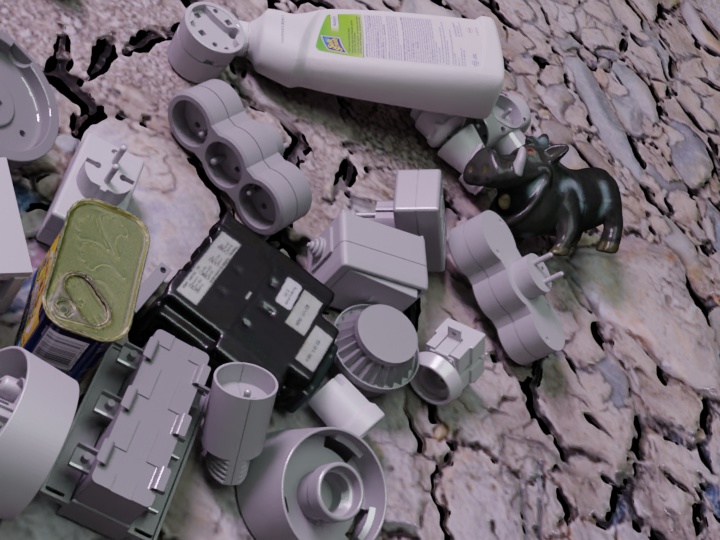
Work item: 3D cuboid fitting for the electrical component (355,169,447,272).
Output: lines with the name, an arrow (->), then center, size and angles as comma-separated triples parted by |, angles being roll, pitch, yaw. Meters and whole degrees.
electrical component -> 0.034, -0.041, 0.923 | 0.076, 0.083, 0.047 | 0, 52, 9

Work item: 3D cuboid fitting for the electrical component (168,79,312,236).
electrical component -> -0.088, -0.099, 0.883 | 0.138, 0.052, 0.074 | 51, 45, 5

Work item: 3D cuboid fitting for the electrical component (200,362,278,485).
electrical component -> -0.085, 0.108, 0.725 | 0.043, 0.081, 0.043 | 12, 26, -6

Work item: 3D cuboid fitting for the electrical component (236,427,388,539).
electrical component -> -0.032, 0.157, 0.753 | 0.099, 0.064, 0.099 | 14, 67, -35

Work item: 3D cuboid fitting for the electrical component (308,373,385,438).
electrical component -> -0.011, 0.105, 0.805 | 0.046, 0.040, 0.040 | 47, 45, 9

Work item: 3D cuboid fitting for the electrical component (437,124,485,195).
electrical component -> 0.108, -0.106, 1.036 | 0.055, 0.045, 0.045 | 50, 45, 4

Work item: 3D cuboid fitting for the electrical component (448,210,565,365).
electrical component -> 0.142, 0.009, 0.938 | 0.138, 0.074, 0.052 | 60, 33, -2

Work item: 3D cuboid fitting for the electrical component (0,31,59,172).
electrical component -> -0.272, -0.112, 0.747 | 0.108, 0.060, 0.108 | 40, 37, -39

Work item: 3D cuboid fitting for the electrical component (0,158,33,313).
electrical component -> -0.295, -0.019, 0.671 | 0.150, 0.062, 0.089 | -2, 62, -37

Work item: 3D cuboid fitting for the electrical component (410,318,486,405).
electrical component -> 0.071, 0.077, 0.874 | 0.048, 0.066, 0.055 | 24, 46, 29

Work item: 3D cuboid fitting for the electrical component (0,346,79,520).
electrical component -> -0.211, 0.095, 0.630 | 0.064, 0.099, 0.099 | 30, 47, -24

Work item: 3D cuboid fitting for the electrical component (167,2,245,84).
electrical component -> -0.133, -0.193, 0.920 | 0.055, 0.047, 0.055 | 19, 51, -25

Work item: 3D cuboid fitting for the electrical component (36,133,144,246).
electrical component -> -0.185, -0.060, 0.770 | 0.047, 0.076, 0.083 | 28, 48, -19

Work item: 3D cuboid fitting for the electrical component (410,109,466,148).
electrical component -> 0.069, -0.153, 1.042 | 0.062, 0.048, 0.048 | 47, 44, 11

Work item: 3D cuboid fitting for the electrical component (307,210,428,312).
electrical component -> 0.000, 0.000, 0.871 | 0.096, 0.062, 0.061 | 17, 51, -26

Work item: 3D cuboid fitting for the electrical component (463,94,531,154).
electrical component -> 0.144, -0.133, 1.081 | 0.077, 0.044, 0.079 | -27, 78, -44

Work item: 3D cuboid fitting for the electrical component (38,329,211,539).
electrical component -> -0.143, 0.103, 0.694 | 0.079, 0.063, 0.121 | 30, 47, -15
